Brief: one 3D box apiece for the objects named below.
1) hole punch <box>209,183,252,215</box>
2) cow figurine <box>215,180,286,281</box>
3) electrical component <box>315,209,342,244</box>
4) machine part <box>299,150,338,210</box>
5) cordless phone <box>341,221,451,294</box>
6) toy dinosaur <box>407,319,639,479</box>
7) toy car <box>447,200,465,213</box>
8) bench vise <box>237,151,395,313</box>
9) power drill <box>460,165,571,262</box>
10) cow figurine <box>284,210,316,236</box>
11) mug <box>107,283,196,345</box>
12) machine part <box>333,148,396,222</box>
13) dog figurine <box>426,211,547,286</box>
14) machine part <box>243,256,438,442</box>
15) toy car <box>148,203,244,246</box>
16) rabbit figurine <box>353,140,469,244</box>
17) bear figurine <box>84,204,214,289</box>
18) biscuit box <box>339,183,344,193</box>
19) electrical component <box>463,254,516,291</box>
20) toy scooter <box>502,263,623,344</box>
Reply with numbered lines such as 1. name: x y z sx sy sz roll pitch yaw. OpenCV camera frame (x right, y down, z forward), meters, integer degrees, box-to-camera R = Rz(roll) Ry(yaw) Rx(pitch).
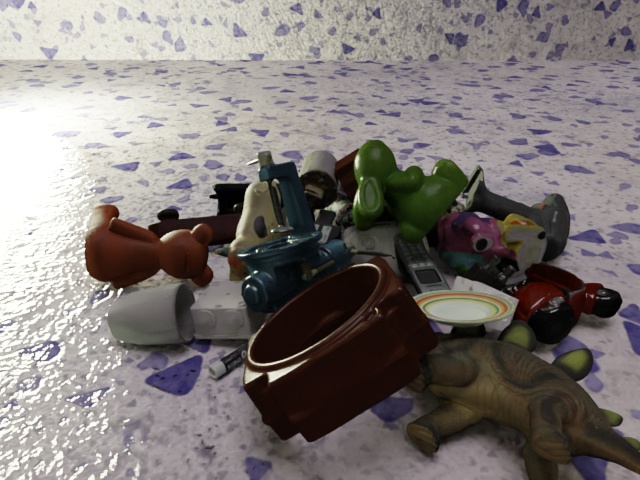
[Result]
1. hole punch: -0.151 -0.060 1.056 0.142 0.092 0.116 -4 -2 -3
2. cow figurine: -0.102 -0.009 0.877 0.086 0.127 0.195 6 70 18
3. electrical component: -0.002 -0.003 0.921 0.075 0.047 0.119 8 34 5
4. machine part: -0.002 -0.118 1.025 0.079 0.079 0.243 1 21 1
5. cordless phone: 0.116 0.050 0.842 0.147 0.088 0.184 -5 33 -11
6. toy dinosaur: 0.180 0.160 0.624 0.198 0.105 0.472 -17 28 -42
7. toy car: 0.194 -0.074 1.100 0.202 0.056 0.073 13 25 19
8. bench vise: -0.031 -0.010 0.756 0.223 0.240 0.129 -20 9 -36
9. power drill: 0.373 -0.060 1.018 0.207 0.086 0.232 29 37 -1
10. cow figurine: -0.041 -0.045 1.027 0.098 0.068 0.167 11 33 9
11. mug: -0.234 0.098 0.751 0.107 0.080 0.110 -7 33 5
12. machine part: 0.092 -0.086 1.000 0.056 0.179 0.179 -32 25 14
13. dog figurine: 0.254 -0.012 0.934 0.191 0.108 0.219 -10 27 -16
14. machine part: 0.015 0.111 0.604 0.201 0.087 0.201 -31 13 3
15. toy car: -0.203 -0.015 0.964 0.202 0.053 0.089 -7 73 -9
16. rabbit figurine: 0.116 -0.078 0.852 0.170 0.121 0.159 41 74 10
17. bear figurine: -0.272 0.011 0.872 0.196 0.120 0.132 -4 25 -12
18. biscuit box: 0.072 -0.126 1.187 0.203 0.059 0.063 4 28 6
19. electrical component: 0.253 0.067 0.828 0.063 0.094 0.021 33 17 -21
20. toy scooter: 0.333 0.082 0.790 0.184 0.075 0.135 -12 31 -27
